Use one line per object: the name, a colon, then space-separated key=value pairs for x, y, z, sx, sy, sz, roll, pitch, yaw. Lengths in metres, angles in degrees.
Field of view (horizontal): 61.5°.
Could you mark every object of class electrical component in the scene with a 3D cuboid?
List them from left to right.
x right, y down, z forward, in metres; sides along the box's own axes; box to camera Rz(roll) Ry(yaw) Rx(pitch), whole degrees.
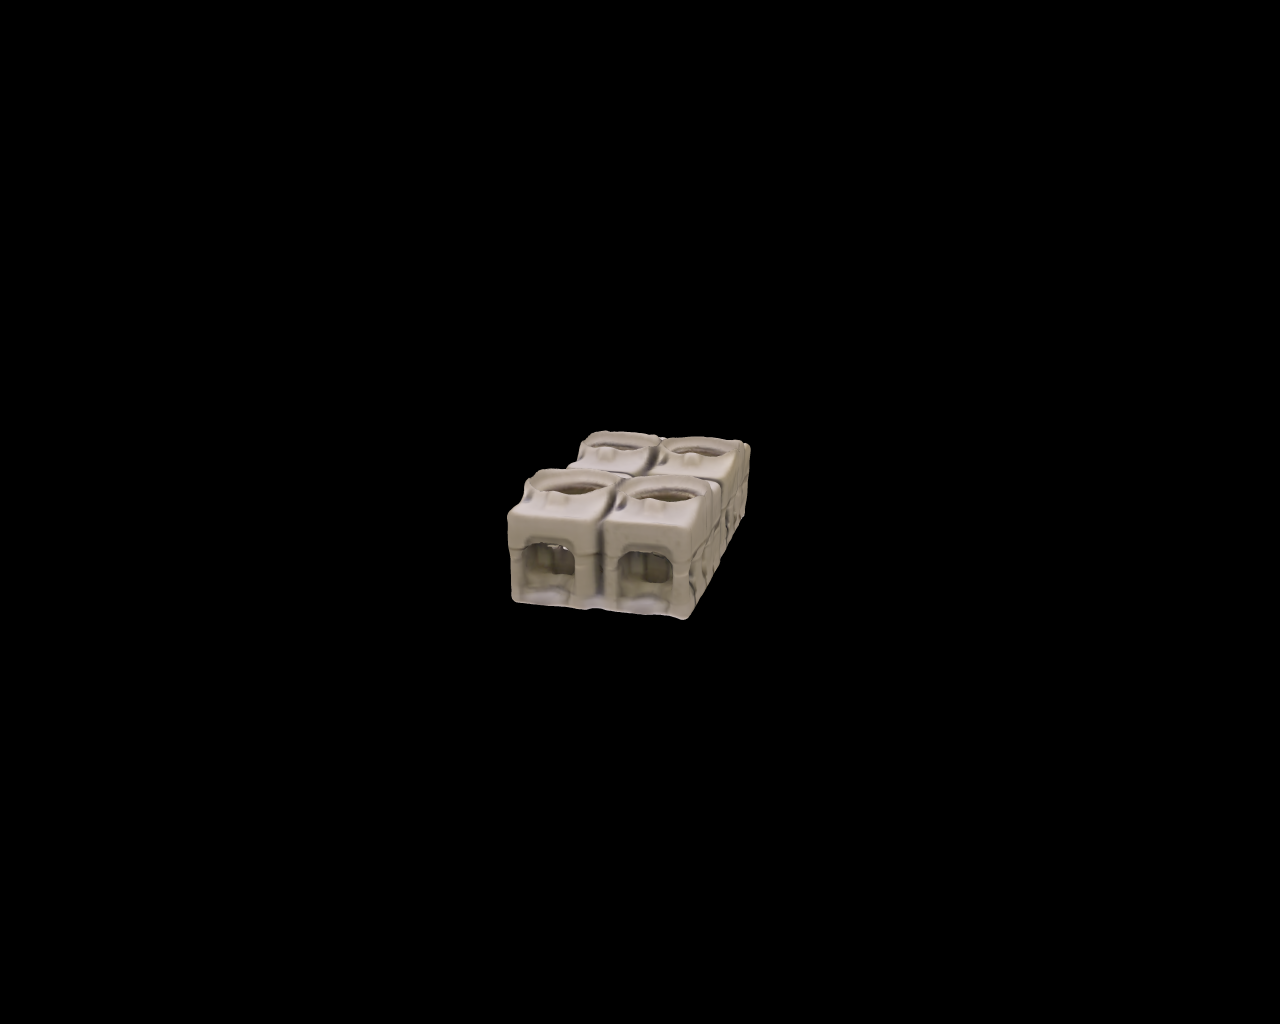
electrical component: x=0.001 y=-0.003 z=0.650 sx=0.105 sy=0.060 sz=0.186 roll=5 pitch=19 yaw=15
